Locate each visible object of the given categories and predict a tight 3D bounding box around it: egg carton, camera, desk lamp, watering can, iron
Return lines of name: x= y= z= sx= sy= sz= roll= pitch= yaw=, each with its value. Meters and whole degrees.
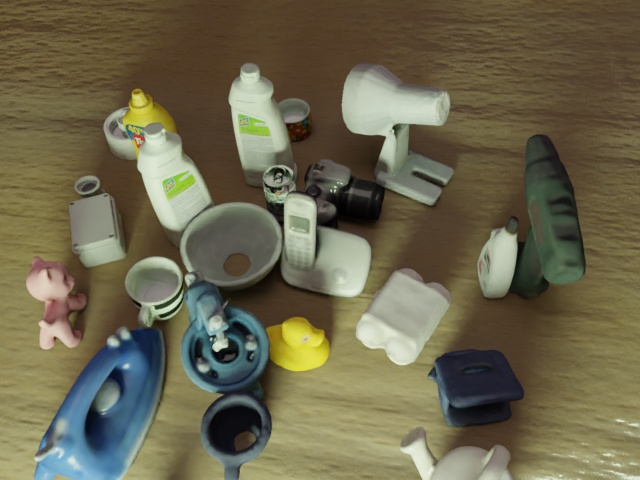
egg carton: x=0.128 y=0.115 z=0.881 sx=0.107 sy=0.069 sz=0.150 roll=28 pitch=60 yaw=20
camera: x=0.038 y=-0.071 z=0.997 sx=0.136 sy=0.101 sz=0.143 roll=13 pitch=56 yaw=11
desk lamp: x=0.143 y=-0.195 z=1.014 sx=0.202 sy=0.214 sz=0.118 roll=24 pitch=59 yaw=18
watering can: x=0.171 y=0.295 z=0.674 sx=0.172 sy=0.194 sz=0.101 roll=15 pitch=56 yaw=12
iron: x=-0.294 y=0.206 z=0.783 sx=0.118 sy=0.141 sz=0.258 roll=12 pitch=56 yaw=11

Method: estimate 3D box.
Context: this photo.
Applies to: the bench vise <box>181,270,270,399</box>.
bench vise: x=-0.157 y=0.120 z=0.792 sx=0.122 sy=0.220 sz=0.207 roll=-40 pitch=62 yaw=-23

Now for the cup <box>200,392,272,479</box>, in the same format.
cup: x=-0.106 y=0.273 z=0.758 sx=0.091 sy=0.095 sz=0.117 roll=-1 pitch=54 yaw=1

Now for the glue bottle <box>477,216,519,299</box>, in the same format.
glue bottle: x=0.279 y=0.018 z=0.882 sx=0.037 sy=0.173 sz=0.078 roll=-5 pitch=54 yaw=-1

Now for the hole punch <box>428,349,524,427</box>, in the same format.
hole punch: x=0.216 y=0.199 z=0.805 sx=0.108 sy=0.091 sz=0.101 roll=-7 pitch=54 yaw=-3

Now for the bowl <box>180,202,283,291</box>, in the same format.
bowl: x=-0.142 y=0.021 z=0.952 sx=0.167 sy=0.075 sz=0.167 roll=-1 pitch=54 yaw=1

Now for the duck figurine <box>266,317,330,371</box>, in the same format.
duck figurine: x=-0.038 y=0.145 z=0.854 sx=0.104 sy=0.086 sz=0.077 roll=10 pitch=55 yaw=9

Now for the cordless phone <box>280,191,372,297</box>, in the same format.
cordless phone: x=0.008 y=0.003 z=0.893 sx=0.147 sy=0.185 sz=0.094 roll=9 pitch=55 yaw=8

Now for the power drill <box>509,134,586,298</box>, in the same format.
power drill: x=0.335 y=-0.016 z=0.883 sx=0.075 sy=0.208 sz=0.229 roll=-3 pitch=54 yaw=0

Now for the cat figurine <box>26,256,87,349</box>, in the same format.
cat figurine: x=-0.415 y=0.089 z=0.884 sx=0.067 sy=0.118 sz=0.127 roll=-8 pitch=55 yaw=-4
